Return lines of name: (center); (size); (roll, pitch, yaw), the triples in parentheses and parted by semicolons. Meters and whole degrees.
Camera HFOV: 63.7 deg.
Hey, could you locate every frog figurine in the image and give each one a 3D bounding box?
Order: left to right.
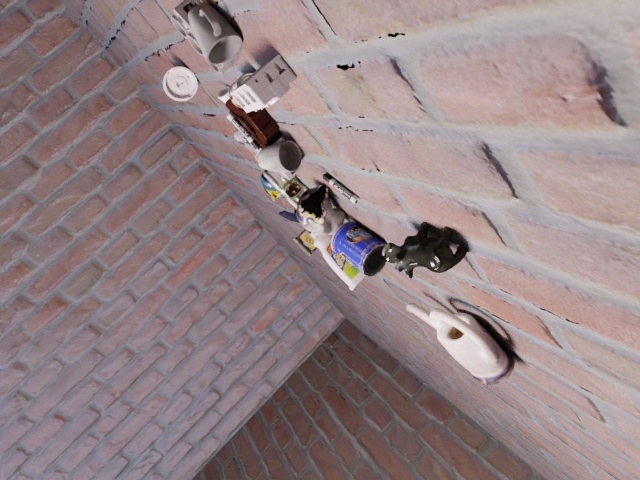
frog figurine: (0.005, -0.075, 1.484); (0.157, 0.122, 0.140); (45, -151, -63)

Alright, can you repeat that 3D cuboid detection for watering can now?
watering can: (0.359, 0.252, 1.327); (0.223, 0.104, 0.348); (46, 172, -11)
